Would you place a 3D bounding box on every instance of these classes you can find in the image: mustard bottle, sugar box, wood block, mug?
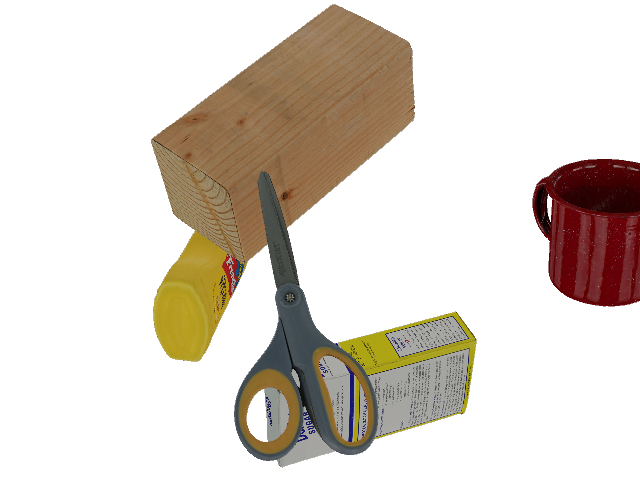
[{"bbox_3d":[-0.115,0.034,1.105,0.058,0.096,0.191,4,31,11],"label":"mustard bottle"},{"bbox_3d":[0.041,0.125,0.902,0.176,0.093,0.048,-11,39,-15],"label":"sugar box"},{"bbox_3d":[-0.024,-0.090,0.868,0.090,0.091,0.205,34,61,30],"label":"wood block"},{"bbox_3d":[0.204,-0.009,0.799,0.093,0.081,0.117,-24,35,-32],"label":"mug"}]

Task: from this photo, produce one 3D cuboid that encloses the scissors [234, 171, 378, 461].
[{"bbox_3d":[-0.033,0.053,0.678,0.096,0.202,0.016,-26,-24,-9],"label":"scissors"}]
